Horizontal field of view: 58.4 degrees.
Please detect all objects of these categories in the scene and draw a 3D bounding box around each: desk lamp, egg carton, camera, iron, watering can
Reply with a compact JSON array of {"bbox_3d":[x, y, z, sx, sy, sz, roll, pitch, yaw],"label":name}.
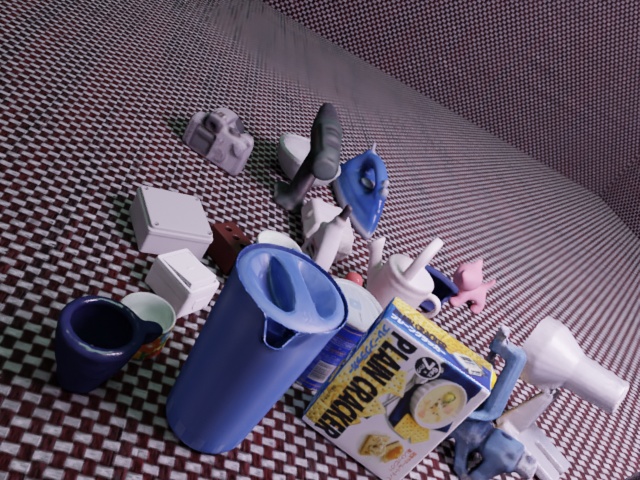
[{"bbox_3d":[0.404,0.270,0.990,0.118,0.213,0.202,-5,46,-50],"label":"desk lamp"},{"bbox_3d":[0.011,-0.023,1.180,0.107,0.069,0.150,22,30,-22],"label":"egg carton"},{"bbox_3d":[-0.200,-0.231,1.247,0.143,0.100,0.137,35,28,2],"label":"camera"},{"bbox_3d":[0.121,-0.127,1.387,0.119,0.141,0.258,20,31,-25],"label":"iron"},{"bbox_3d":[0.154,0.067,1.059,0.173,0.194,0.101,31,28,-6],"label":"watering can"}]

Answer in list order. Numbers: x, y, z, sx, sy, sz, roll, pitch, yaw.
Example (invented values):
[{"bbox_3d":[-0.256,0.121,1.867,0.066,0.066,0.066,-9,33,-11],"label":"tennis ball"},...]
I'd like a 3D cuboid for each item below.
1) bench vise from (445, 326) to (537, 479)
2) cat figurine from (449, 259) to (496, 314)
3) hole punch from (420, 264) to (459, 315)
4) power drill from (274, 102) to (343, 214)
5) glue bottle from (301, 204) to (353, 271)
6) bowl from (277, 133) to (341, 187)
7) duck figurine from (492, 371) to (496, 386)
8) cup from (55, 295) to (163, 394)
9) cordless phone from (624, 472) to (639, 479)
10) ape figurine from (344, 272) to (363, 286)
[{"bbox_3d":[0.258,0.245,0.864,0.207,0.219,0.122,39,28,8],"label":"bench vise"},{"bbox_3d":[0.344,0.098,1.298,0.128,0.117,0.067,17,32,-29],"label":"cat figurine"},{"bbox_3d":[0.238,0.088,1.229,0.108,0.091,0.101,36,28,3],"label":"hole punch"},{"bbox_3d":[-0.020,-0.169,1.229,0.076,0.208,0.229,23,30,-21],"label":"power drill"},{"bbox_3d":[0.009,0.004,1.026,0.037,0.173,0.078,14,34,-34],"label":"glue bottle"},{"bbox_3d":[-0.038,-0.177,1.365,0.168,0.074,0.167,26,29,-15],"label":"bowl"},{"bbox_3d":[0.272,0.260,1.000,0.078,0.086,0.104,27,28,-13],"label":"duck figurine"},{"bbox_3d":[-0.245,0.124,0.646,0.118,0.095,0.091,5,39,-43],"label":"cup"},{"bbox_3d":[0.461,0.389,0.893,0.148,0.185,0.094,19,31,-26],"label":"cordless phone"},{"bbox_3d":[0.045,0.094,1.009,0.078,0.092,0.076,20,31,-25],"label":"ape figurine"}]
